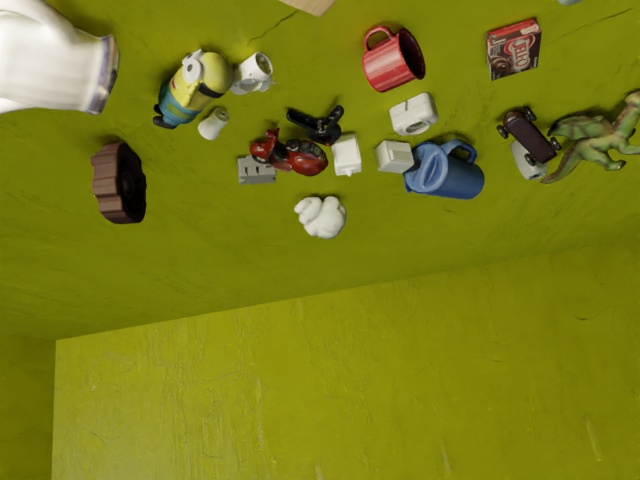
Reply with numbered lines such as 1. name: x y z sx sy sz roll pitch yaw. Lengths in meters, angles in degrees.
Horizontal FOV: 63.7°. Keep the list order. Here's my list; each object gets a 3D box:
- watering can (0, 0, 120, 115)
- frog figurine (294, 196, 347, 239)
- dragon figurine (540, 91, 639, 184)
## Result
1. watering can: -0.444 -0.246 0.795 0.224 0.105 0.342 4 157 -36
2. frog figurine: 0.005 -0.078 1.540 0.137 0.124 0.157 -44 147 1
3. dragon figurine: 0.699 -0.267 1.357 0.241 0.125 0.404 23 146 -28
